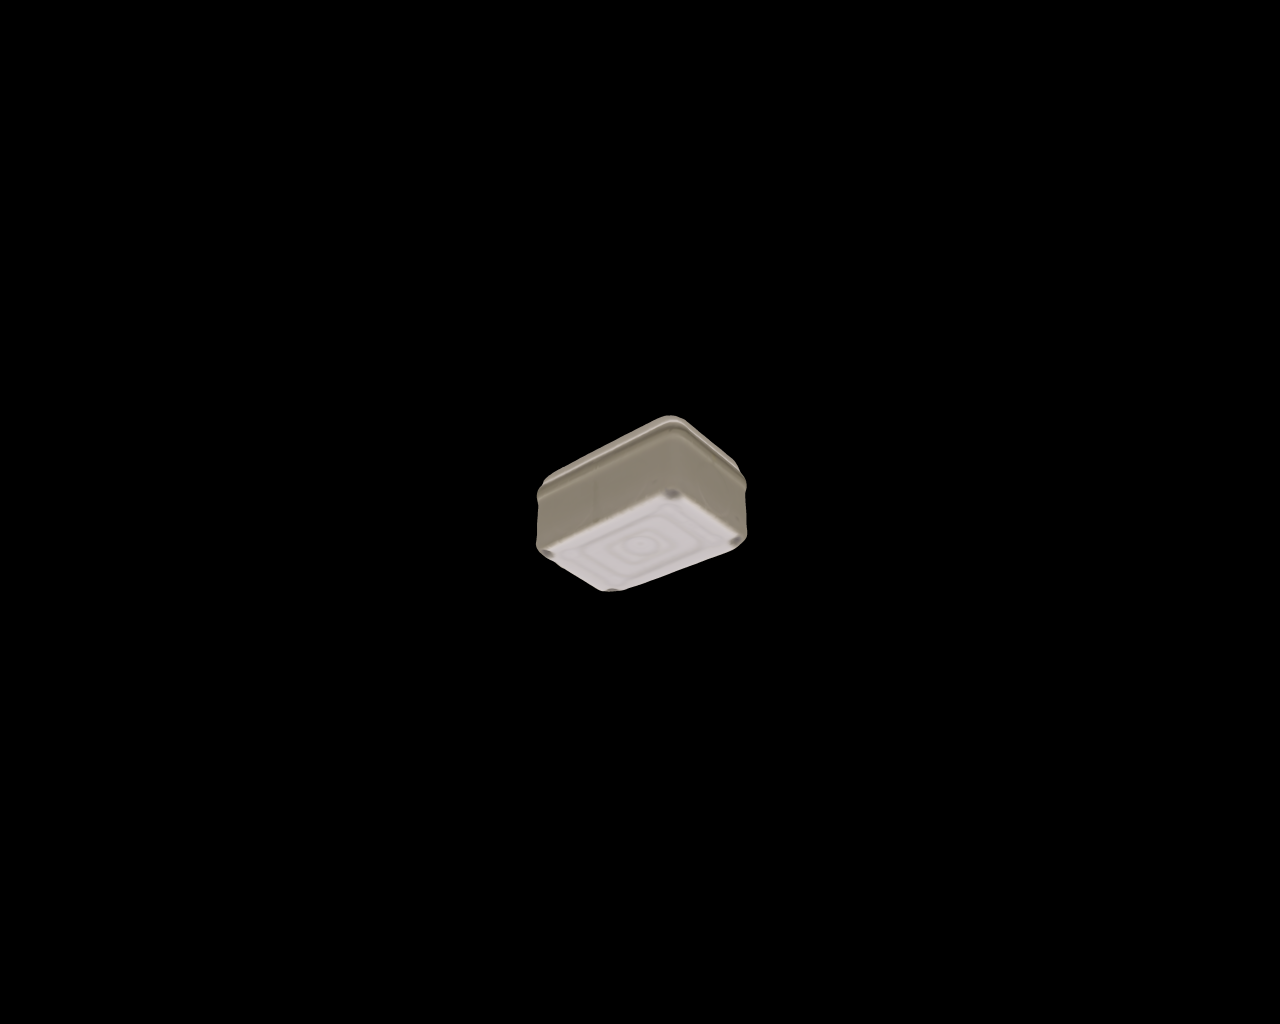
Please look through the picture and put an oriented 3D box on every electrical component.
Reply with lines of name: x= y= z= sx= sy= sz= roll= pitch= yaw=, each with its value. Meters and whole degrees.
electrical component: x=0.001 y=-0.003 z=0.650 sx=0.113 sy=0.057 sz=0.078 roll=-24 pitch=-41 yaw=31
